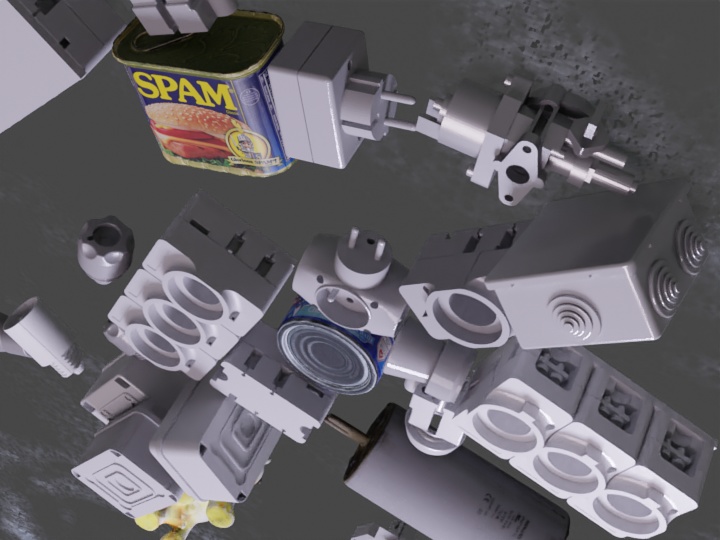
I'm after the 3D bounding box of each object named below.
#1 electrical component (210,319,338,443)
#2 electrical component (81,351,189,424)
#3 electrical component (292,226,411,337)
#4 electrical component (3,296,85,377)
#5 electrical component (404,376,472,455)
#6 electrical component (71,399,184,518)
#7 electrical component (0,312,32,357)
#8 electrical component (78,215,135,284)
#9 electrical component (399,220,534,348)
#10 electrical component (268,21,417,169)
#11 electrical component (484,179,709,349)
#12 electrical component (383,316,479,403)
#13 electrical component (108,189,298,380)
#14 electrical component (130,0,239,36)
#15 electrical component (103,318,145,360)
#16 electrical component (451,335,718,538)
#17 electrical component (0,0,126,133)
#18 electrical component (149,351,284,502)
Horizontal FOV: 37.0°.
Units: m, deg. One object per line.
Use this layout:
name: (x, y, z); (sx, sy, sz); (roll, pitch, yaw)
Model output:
electrical component: (-0.063, 0.085, 0.855); (0.089, 0.055, 0.050); (34, 144, -3)
electrical component: (-0.185, 0.123, 0.989); (0.109, 0.056, 0.109); (41, 143, -13)
electrical component: (0.000, 0.000, 0.717); (0.077, 0.044, 0.079); (25, 144, 8)
electrical component: (-0.290, 0.068, 1.010); (0.043, 0.043, 0.081); (-13, 126, 44)
electrical component: (0.061, 0.105, 0.800); (0.066, 0.048, 0.055); (24, 136, 10)
electrical component: (-0.193, 0.167, 0.948); (0.078, 0.057, 0.113); (42, 143, -14)
electrical component: (-0.339, 0.063, 1.043); (0.065, 0.044, 0.044); (8, 139, 21)
electrical component: (-0.202, -0.011, 0.851); (0.043, 0.043, 0.062); (29, 146, 3)
electrical component: (0.076, 0.010, 0.664); (0.089, 0.055, 0.050); (-7, 130, 41)
electrical component: (-0.003, -0.094, 0.603); (0.077, 0.047, 0.065); (15, 142, 21)
electrical component: (0.129, -0.001, 0.577); (0.100, 0.099, 0.048); (-8, 117, 42)
electrical component: (0.050, 0.064, 0.757); (0.055, 0.045, 0.045); (25, 144, 8)
electrical component: (-0.125, 0.019, 0.815); (0.089, 0.061, 0.150); (37, 144, -8)
electrical component: (-0.107, -0.165, 0.597); (0.066, 0.048, 0.055); (4, 144, 32)
electrical component: (-0.185, 0.057, 0.921); (0.062, 0.043, 0.043); (44, 143, -19)
electrical component: (0.149, 0.113, 0.730); (0.150, 0.061, 0.089); (35, 144, -5)
electrical component: (-0.228, -0.149, 0.688); (0.150, 0.061, 0.089); (-16, 123, 46)
electrical component: (-0.114, 0.129, 0.896); (0.057, 0.113, 0.078); (-4, 132, 35)
